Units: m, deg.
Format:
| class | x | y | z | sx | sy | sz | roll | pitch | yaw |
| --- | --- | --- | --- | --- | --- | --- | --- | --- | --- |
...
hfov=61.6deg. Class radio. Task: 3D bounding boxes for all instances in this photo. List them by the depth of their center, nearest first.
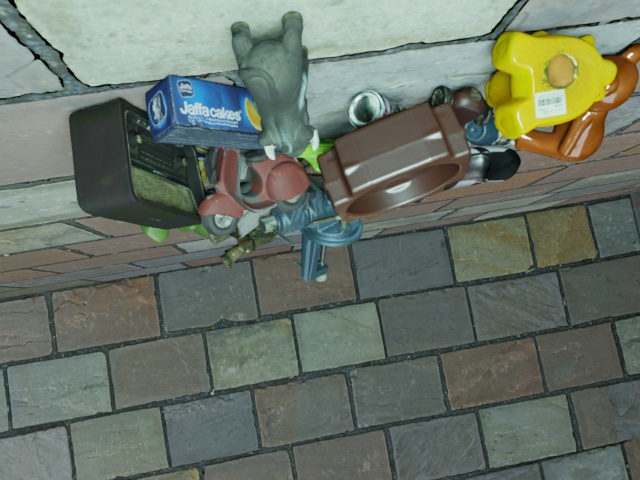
| class | x | y | z | sx | sy | sz | roll | pitch | yaw |
| --- | --- | --- | --- | --- | --- | --- | --- | --- | --- |
| radio | -0.228 | -0.089 | 0.710 | 0.073 | 0.131 | 0.229 | -11 | 174 | 8 |

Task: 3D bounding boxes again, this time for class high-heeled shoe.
| class | x | y | z | sx | sy | sz | roll | pitch | yaw |
| --- | --- | --- | --- | --- | --- | --- | --- | --- | --- |
| high-heeled shoe | 0.229 | -0.131 | 0.977 | 0.249 | 0.086 | 0.145 | 5 | -152 | 32 |

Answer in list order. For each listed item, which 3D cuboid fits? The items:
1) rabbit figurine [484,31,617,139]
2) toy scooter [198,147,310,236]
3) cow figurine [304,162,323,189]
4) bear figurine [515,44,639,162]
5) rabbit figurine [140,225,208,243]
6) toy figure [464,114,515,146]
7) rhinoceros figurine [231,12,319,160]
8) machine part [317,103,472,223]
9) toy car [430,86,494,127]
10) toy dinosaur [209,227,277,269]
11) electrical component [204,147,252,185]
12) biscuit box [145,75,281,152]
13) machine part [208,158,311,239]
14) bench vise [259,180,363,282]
| class | x | y | z | sx | sy | sz | roll | pitch | yaw |
| --- | --- | --- | --- | --- | --- | --- | --- | --- | --- |
| rabbit figurine | 0.276 | -0.206 | 0.682 | 0.162 | 0.121 | 0.173 | -19 | -171 | -3 |
| toy scooter | -0.095 | -0.093 | 0.765 | 0.184 | 0.135 | 0.075 | -25 | -148 | -31 |
| cow figurine | 0.020 | -0.093 | 1.090 | 0.167 | 0.098 | 0.068 | 8 | 149 | -23 |
| bear figurine | 0.389 | -0.208 | 0.813 | 0.132 | 0.120 | 0.195 | 32 | 162 | 26 |
| rabbit figurine | -0.237 | -0.068 | 1.012 | 0.159 | 0.121 | 0.170 | -33 | 153 | 13 |
| toy figure | 0.311 | -0.195 | 0.970 | 0.154 | 0.064 | 0.057 | -10 | 140 | -50 |
| rhinoceros figurine | -0.038 | -0.149 | 0.564 | 0.073 | 0.112 | 0.190 | -12 | 166 | 1 |
| machine part | 0.105 | -0.106 | 0.770 | 0.201 | 0.087 | 0.201 | -21 | 170 | 8 |
| toy car | 0.181 | -0.187 | 0.841 | 0.089 | 0.053 | 0.202 | 7 | 171 | -19 |
| toy dinosaur | -0.143 | -0.031 | 1.241 | 0.199 | 0.105 | 0.471 | -24 | -167 | -2 |
| electrical component | -0.140 | -0.114 | 0.826 | 0.075 | 0.048 | 0.119 | -6 | 144 | -27 |
| biscuit box | -0.109 | -0.151 | 0.666 | 0.202 | 0.059 | 0.063 | -5 | 173 | -45 |
| machine part | -0.103 | -0.078 | 0.961 | 0.243 | 0.079 | 0.079 | -41 | -172 | -25 |
| bench vise | -0.009 | -0.009 | 0.981 | 0.223 | 0.240 | 0.129 | -28 | -130 | -35 |
